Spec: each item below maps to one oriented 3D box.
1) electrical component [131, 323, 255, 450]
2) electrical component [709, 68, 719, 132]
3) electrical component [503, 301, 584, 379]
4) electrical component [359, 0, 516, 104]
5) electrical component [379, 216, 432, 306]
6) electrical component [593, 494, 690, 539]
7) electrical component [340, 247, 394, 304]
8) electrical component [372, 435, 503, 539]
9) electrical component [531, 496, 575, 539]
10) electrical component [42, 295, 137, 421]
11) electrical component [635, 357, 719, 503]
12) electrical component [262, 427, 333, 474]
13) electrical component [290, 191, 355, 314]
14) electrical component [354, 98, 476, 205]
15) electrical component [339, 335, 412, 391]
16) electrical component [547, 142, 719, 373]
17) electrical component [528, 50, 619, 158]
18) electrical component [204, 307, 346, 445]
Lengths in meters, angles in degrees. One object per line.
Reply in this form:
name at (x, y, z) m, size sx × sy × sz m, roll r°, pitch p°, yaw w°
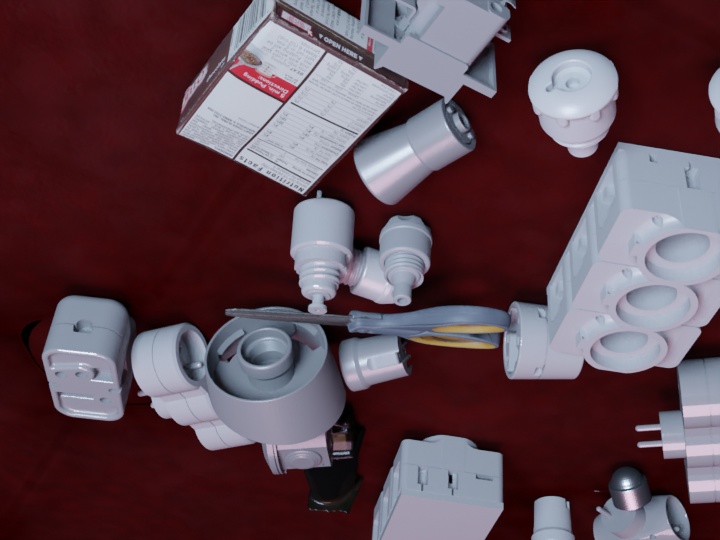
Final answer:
electrical component at (-0.141, 0.098, 0.857) m, size 0.074 × 0.052 × 0.138 m, roll -13°, pitch 139°, yaw 22°
electrical component at (0.217, -0.084, 0.590) m, size 0.048 × 0.048 × 0.062 m, roll -7°, pitch 147°, yaw 16°
electrical component at (0.131, 0.051, 0.765) m, size 0.047 × 0.055 × 0.055 m, roll 4°, pitch 142°, yaw -5°
electrical component at (0.043, -0.129, 0.556) m, size 0.081 × 0.042 × 0.063 m, roll 22°, pitch 136°, yaw -21°
electrical component at (0.029, -0.004, 0.699) m, size 0.035 × 0.061 × 0.035 m, roll 3°, pitch 142°, yaw 3°
electrical component at (0.248, 0.231, 0.987) m, size 0.077 × 0.044 × 0.079 m, roll -28°, pitch 131°, yaw 35°
electrical component at (0.000, 0.000, 0.730) m, size 0.061 × 0.035 × 0.035 m, roll 19°, pitch 140°, yaw -13°
electrical component at (0.067, 0.213, 0.972) m, size 0.089 × 0.061 × 0.150 m, roll 9°, pitch 142°, yaw -5°
electrical component at (0.180, 0.240, 1.005) m, size 0.040 × 0.046 × 0.040 m, roll 3°, pitch 142°, yaw 3°
electrical component at (-0.203, 0.064, 0.816) m, size 0.054 × 0.059 × 0.095 m, roll 6°, pitch 142°, yaw -2°
electrical component at (0.252, 0.127, 0.832) m, size 0.074 × 0.052 × 0.138 m, roll -6°, pitch 128°, yaw 14°
electrical component at (-0.050, 0.120, 0.854) m, size 0.051 × 0.080 × 0.080 m, roll -4°, pitch 141°, yaw 3°
electrical component at (-0.025, -0.010, 0.691) m, size 0.040 × 0.078 × 0.040 m, roll 3°, pitch 155°, yaw 1°
electrical component at (0.035, -0.072, 0.630) m, size 0.065 × 0.044 × 0.044 m, roll -28°, pitch 131°, yaw 29°
electrical component at (0.012, 0.068, 0.812) m, size 0.046 × 0.040 × 0.040 m, roll -14°, pitch 138°, yaw 15°
electrical component at (0.184, -0.001, 0.685) m, size 0.089 × 0.061 × 0.150 m, roll 9°, pitch 142°, yaw -4°
electrical component at (0.121, -0.088, 0.598) m, size 0.048 × 0.048 × 0.062 m, roll -6°, pitch 147°, yaw 14°
electrical component at (-0.063, 0.077, 0.787) m, size 0.099 × 0.099 × 0.064 m, roll -1°, pitch 135°, yaw 8°
